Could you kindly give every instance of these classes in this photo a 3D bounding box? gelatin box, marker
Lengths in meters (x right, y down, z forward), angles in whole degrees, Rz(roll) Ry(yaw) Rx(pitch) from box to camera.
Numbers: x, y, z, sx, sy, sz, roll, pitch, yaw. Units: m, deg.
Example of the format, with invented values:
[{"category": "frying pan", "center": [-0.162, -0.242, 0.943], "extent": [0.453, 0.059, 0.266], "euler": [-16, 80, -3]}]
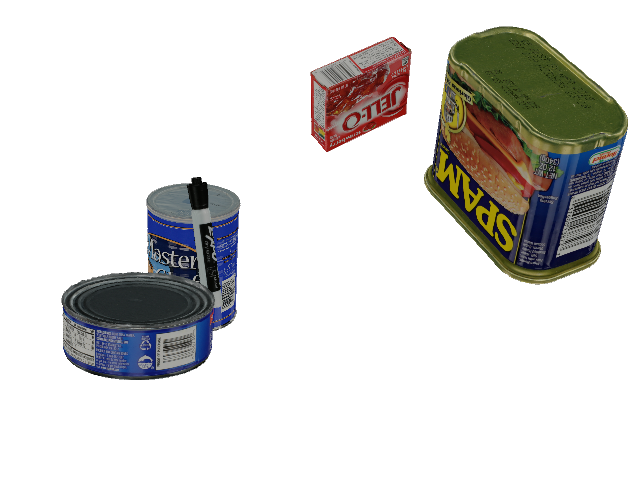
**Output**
[{"category": "gelatin box", "center": [0.035, -0.126, 0.918], "extent": [0.089, 0.073, 0.030], "euler": [-26, 55, -21]}, {"category": "marker", "center": [-0.106, 0.002, 0.977], "extent": [0.020, 0.121, 0.020], "euler": [-6, 11, 1]}]

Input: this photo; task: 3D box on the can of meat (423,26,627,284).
[{"category": "can of meat", "center": [0.099, -0.044, 0.524], "extent": [0.057, 0.084, 0.102], "euler": [-18, 47, -21]}]

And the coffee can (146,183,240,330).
[{"category": "coffee can", "center": [-0.143, 0.019, 1.197], "extent": [0.103, 0.140, 0.103], "euler": [3, 24, -2]}]

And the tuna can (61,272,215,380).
[{"category": "tuna can", "center": [-0.103, 0.048, 0.607], "extent": [0.086, 0.034, 0.086], "euler": [3, 17, -1]}]
